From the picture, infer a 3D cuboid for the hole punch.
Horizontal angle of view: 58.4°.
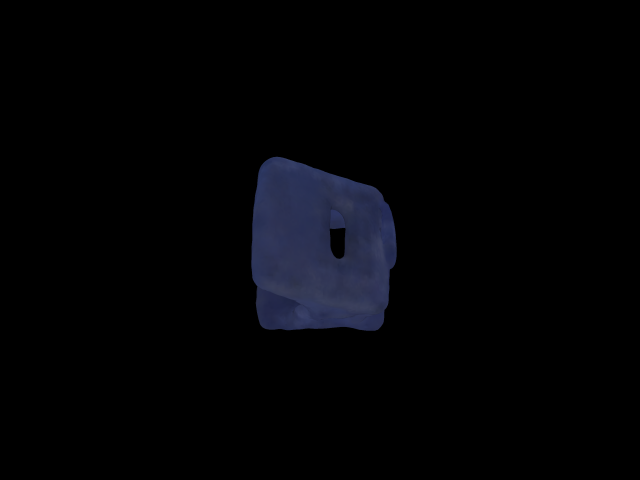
[{"bbox_3d":[0.004,0.001,0.400,0.101,0.091,0.108,0,58,0],"label":"hole punch"}]
